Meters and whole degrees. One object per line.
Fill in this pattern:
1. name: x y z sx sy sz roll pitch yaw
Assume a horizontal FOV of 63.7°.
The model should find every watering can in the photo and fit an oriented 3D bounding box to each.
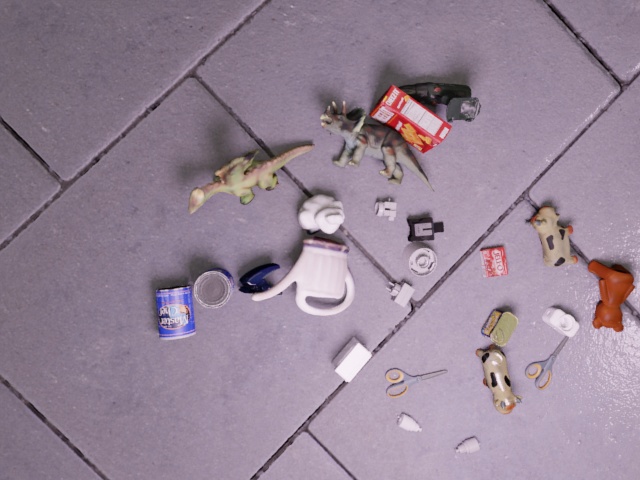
1. watering can: -0.029 0.098 1.479 0.346 0.103 0.226 13 79 -35

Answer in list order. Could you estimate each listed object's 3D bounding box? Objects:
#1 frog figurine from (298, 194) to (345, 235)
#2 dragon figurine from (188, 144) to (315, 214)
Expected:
1. frog figurine: 0.005 -0.076 1.501 0.137 0.159 0.123 -13 90 -6
2. dragon figurine: -0.193 -0.195 1.448 0.411 0.242 0.122 -33 89 -4
